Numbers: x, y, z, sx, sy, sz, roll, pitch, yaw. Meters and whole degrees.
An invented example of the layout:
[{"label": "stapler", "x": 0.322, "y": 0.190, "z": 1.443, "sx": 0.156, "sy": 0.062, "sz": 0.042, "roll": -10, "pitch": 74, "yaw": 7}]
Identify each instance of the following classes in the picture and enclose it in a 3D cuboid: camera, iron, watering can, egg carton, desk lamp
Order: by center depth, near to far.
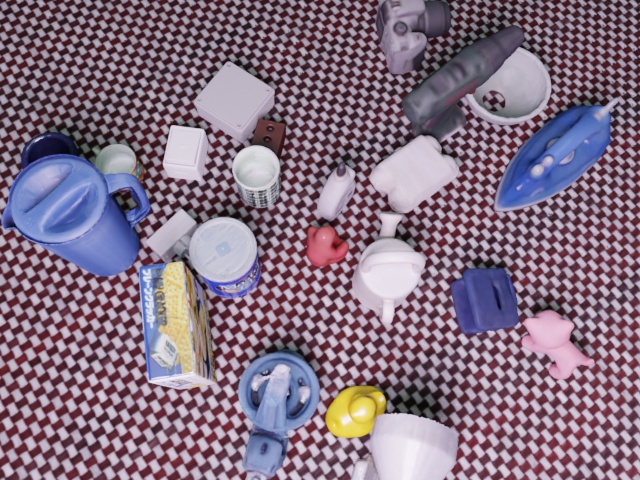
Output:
[{"label": "desk lamp", "x": 0.108, "y": 0.354, "z": 0.811, "sx": 0.118, "sy": 0.213, "sz": 0.203, "roll": 17, "pitch": 73, "yaw": 2}, {"label": "watering can", "x": 0.108, "y": 0.041, "z": 0.917, "sx": 0.101, "sy": 0.194, "sz": 0.173, "roll": -18, "pitch": 75, "yaw": -8}, {"label": "iron", "x": 0.422, "y": -0.153, "z": 1.021, "sx": 0.258, "sy": 0.141, "sz": 0.118, "roll": -40, "pitch": 79, "yaw": -13}, {"label": "egg carton", "x": 0.169, "y": -0.120, "z": 1.034, "sx": 0.150, "sy": 0.069, "sz": 0.107, "roll": -37, "pitch": 78, "yaw": -13}, {"label": "camera", "x": 0.187, "y": -0.415, "z": 1.109, "sx": 0.137, "sy": 0.101, "sz": 0.143, "roll": -10, "pitch": 74, "yaw": -6}]

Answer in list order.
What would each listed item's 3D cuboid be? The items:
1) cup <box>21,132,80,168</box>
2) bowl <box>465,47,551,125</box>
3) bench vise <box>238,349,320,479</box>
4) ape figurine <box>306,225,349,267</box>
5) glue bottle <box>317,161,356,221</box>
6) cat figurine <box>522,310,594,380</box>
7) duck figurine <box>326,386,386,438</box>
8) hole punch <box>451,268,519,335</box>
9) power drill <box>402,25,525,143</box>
[{"label": "cup", "x": -0.438, "y": -0.121, "z": 0.987, "sx": 0.117, "sy": 0.095, "sz": 0.092, "roll": 26, "pitch": 74, "yaw": 5}, {"label": "bowl", "x": 0.345, "y": -0.284, "z": 1.091, "sx": 0.167, "sy": 0.075, "sz": 0.167, "roll": 1, "pitch": 73, "yaw": -3}, {"label": "bench vise", "x": -0.058, "y": 0.256, "z": 0.829, "sx": 0.121, "sy": 0.220, "sz": 0.207, "roll": -3, "pitch": 73, "yaw": -4}, {"label": "ape figurine", "x": 0.009, "y": 0.003, "z": 0.976, "sx": 0.076, "sy": 0.092, "sz": 0.077, "roll": -40, "pitch": 79, "yaw": -13}, {"label": "glue bottle", "x": 0.032, "y": -0.092, "z": 0.964, "sx": 0.037, "sy": 0.173, "sz": 0.078, "roll": 37, "pitch": 75, "yaw": 9}, {"label": "cat figurine", "x": 0.388, "y": 0.164, "z": 0.935, "sx": 0.127, "sy": 0.118, "sz": 0.067, "roll": 43, "pitch": 76, "yaw": 10}, {"label": "duck figurine", "x": 0.060, "y": 0.270, "z": 0.901, "sx": 0.104, "sy": 0.086, "sz": 0.077, "roll": -26, "pitch": 76, "yaw": -10}, {"label": "hole punch", "x": 0.283, "y": 0.098, "z": 0.963, "sx": 0.101, "sy": 0.091, "sz": 0.108, "roll": -9, "pitch": 74, "yaw": -6}, {"label": "power drill", "x": 0.237, "y": -0.260, "z": 1.008, "sx": 0.230, "sy": 0.208, "sz": 0.075, "roll": -35, "pitch": 78, "yaw": -12}]
